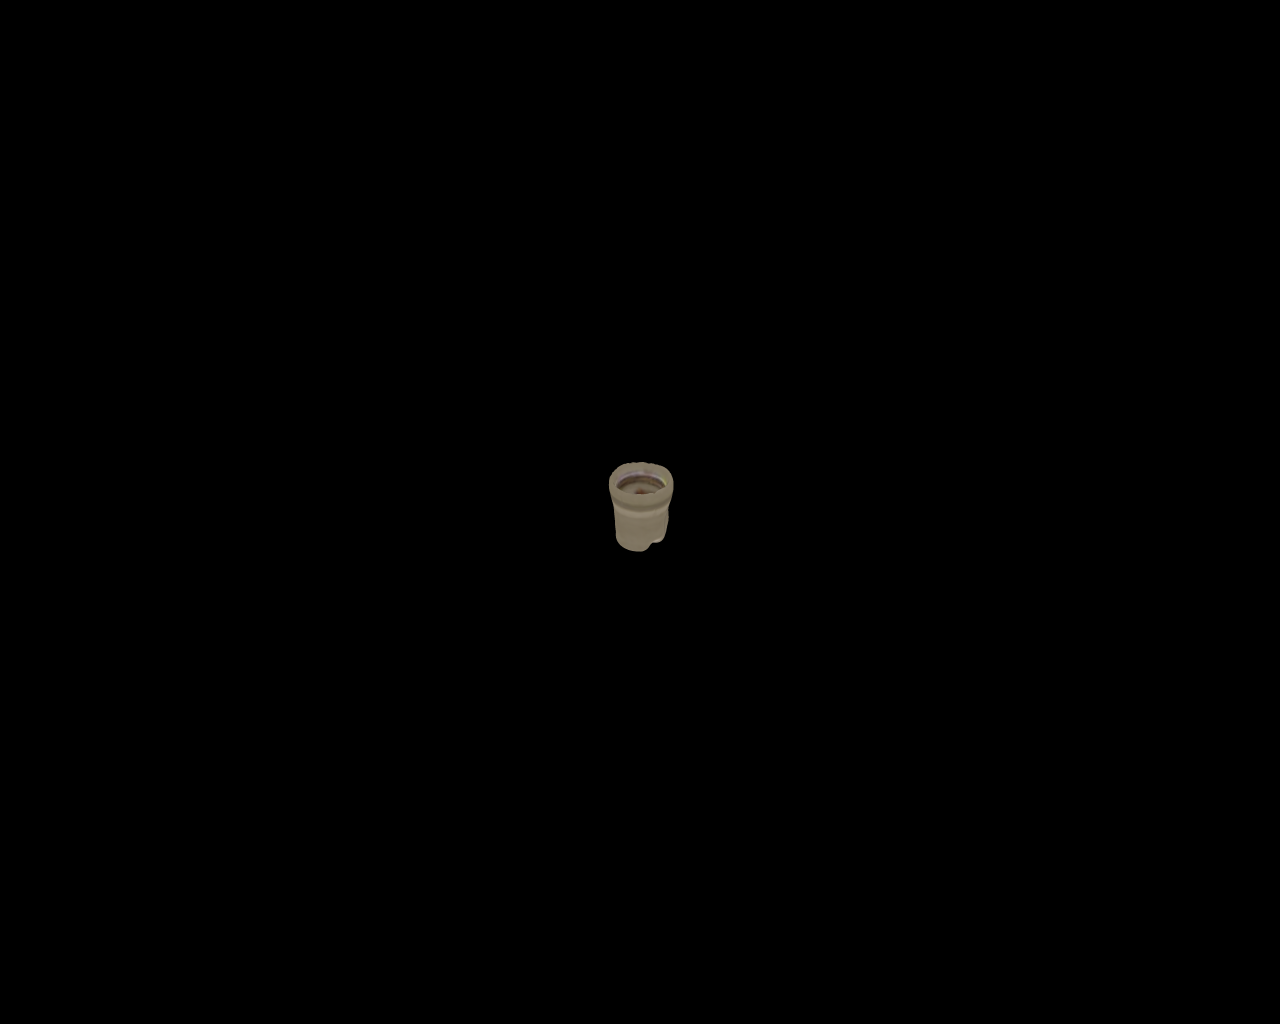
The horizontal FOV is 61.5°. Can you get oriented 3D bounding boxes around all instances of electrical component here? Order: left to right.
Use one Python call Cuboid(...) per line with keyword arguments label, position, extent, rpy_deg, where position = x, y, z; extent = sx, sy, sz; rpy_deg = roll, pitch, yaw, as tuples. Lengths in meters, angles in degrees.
Cuboid(label="electrical component", position=(0.001, -0.003, 0.650), extent=(0.040, 0.046, 0.040), rpy_deg=(0, 35, 0))
